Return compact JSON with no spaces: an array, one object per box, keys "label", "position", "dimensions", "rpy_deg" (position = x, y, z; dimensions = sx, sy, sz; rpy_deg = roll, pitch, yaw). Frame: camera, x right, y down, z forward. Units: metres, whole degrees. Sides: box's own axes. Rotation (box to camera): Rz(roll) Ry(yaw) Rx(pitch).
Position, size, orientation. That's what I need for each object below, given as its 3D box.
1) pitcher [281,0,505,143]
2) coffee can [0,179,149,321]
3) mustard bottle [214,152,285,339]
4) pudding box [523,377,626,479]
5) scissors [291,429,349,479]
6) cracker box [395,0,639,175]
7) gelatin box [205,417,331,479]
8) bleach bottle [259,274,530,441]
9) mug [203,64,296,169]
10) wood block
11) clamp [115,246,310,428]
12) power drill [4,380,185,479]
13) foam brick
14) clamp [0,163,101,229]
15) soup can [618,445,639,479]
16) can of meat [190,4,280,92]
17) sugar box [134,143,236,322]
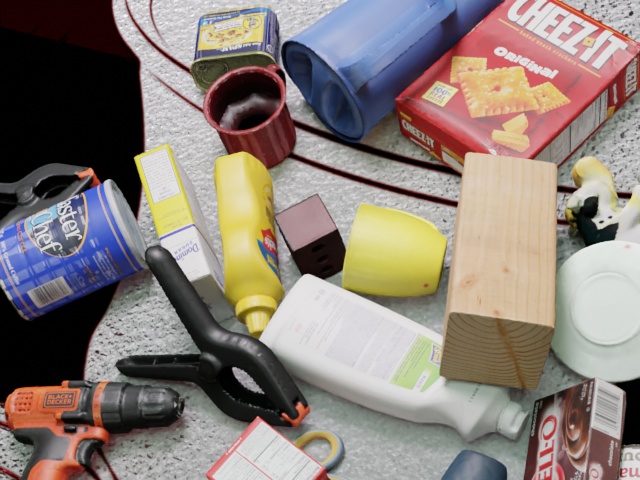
[{"label":"pitcher","position":[0.090,-0.228,1.164],"dimensions":[0.242,0.145,0.149],"rpy_deg":[-40,55,-15]},{"label":"coffee can","position":[-0.262,0.011,1.123],"dimensions":[0.140,0.103,0.103],"rpy_deg":[-24,56,-2]},{"label":"mustard bottle","position":[-0.070,0.012,1.078],"dimensions":[0.058,0.096,0.191],"rpy_deg":[-12,57,7]},{"label":"pudding box","position":[0.214,0.183,0.907],"dimensions":[0.039,0.090,0.113],"rpy_deg":[26,60,-15]},{"label":"scissors","position":[-0.061,0.220,0.996],"dimensions":[0.202,0.016,0.096],"rpy_deg":[1,57,14]},{"label":"cracker box","position":[0.212,-0.158,1.129],"dimensions":[0.213,0.072,0.164],"rpy_deg":[-43,59,-15]},{"label":"gelatin box","position":[-0.047,0.215,0.966],"dimensions":[0.089,0.030,0.073],"rpy_deg":[32,68,29]},{"label":"bleach bottle","position":[0.072,0.124,0.996],"dimensions":[0.251,0.068,0.102],"rpy_deg":[25,68,23]},{"label":"mug","position":[-0.069,-0.140,1.181],"dimensions":[0.093,0.081,0.117],"rpy_deg":[15,64,21]},{"label":"wood block","position":[0.166,0.023,0.982],"dimensions":[0.090,0.091,0.206],"rpy_deg":[8,46,5]},{"label":"clamp","position":[-0.106,0.120,1.026],"dimensions":[0.210,0.165,0.036],"rpy_deg":[36,39,9]},{"label":"power drill","position":[-0.226,0.222,1.012],"dimensions":[0.184,0.057,0.187],"rpy_deg":[-4,55,15]},{"label":"foam brick","position":[-0.007,0.001,1.082],"dimensions":[0.053,0.078,0.051],"rpy_deg":[-28,58,-2]},{"label":"clamp","position":[-0.338,-0.048,1.217],"dimensions":[0.171,0.039,0.120],"rpy_deg":[-26,62,-8]},{"label":"soup can","position":[0.266,0.229,0.879],"dimensions":[0.068,0.068,0.102],"rpy_deg":[4,59,16]},{"label":"can of meat","position":[-0.098,-0.227,1.257],"dimensions":[0.102,0.057,0.084],"rpy_deg":[-5,56,10]},{"label":"sugar box","position":[-0.141,-0.004,1.108],"dimensions":[0.048,0.093,0.176],"rpy_deg":[-21,56,2]}]
